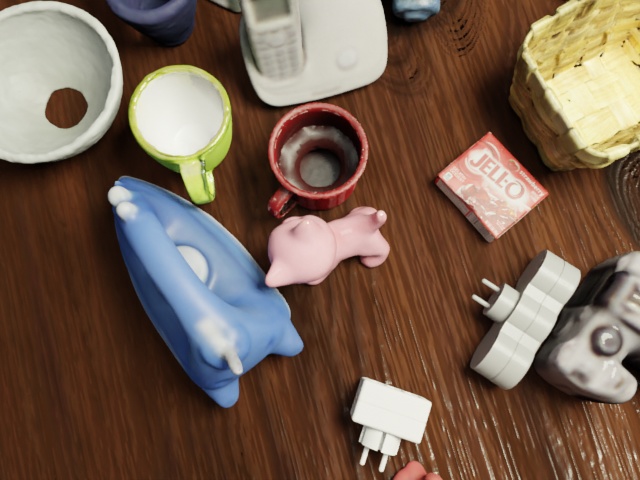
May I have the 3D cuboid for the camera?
[{"bbox_3d":[0.298,0.100,0.526,0.136,0.101,0.143,36,82,6],"label":"camera"}]

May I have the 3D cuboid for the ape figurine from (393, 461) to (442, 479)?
[{"bbox_3d":[0.081,0.245,0.507,0.078,0.092,0.076,-5,80,0],"label":"ape figurine"}]

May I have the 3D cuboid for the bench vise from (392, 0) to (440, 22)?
[{"bbox_3d":[0.091,-0.350,0.543,0.121,0.220,0.207,-17,80,-2],"label":"bench vise"}]

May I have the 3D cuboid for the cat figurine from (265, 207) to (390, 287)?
[{"bbox_3d":[0.005,0.002,0.536,0.128,0.118,0.067,-20,81,-3],"label":"cat figurine"}]

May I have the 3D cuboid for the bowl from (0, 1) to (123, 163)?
[{"bbox_3d":[-0.274,-0.150,0.585,0.167,0.075,0.167,0,80,0],"label":"bowl"}]

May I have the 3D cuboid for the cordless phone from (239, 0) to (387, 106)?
[{"bbox_3d":[-0.007,-0.209,0.537,0.147,0.185,0.094,-17,80,-2],"label":"cordless phone"}]

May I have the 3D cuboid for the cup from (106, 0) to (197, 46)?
[{"bbox_3d":[-0.177,-0.250,0.591,0.117,0.095,0.092,28,82,5],"label":"cup"}]

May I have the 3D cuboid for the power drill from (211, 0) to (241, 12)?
[{"bbox_3d":[-0.105,-0.316,0.544,0.229,0.208,0.076,27,82,5],"label":"power drill"}]

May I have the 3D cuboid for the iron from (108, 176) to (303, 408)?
[{"bbox_3d":[-0.130,0.025,0.521,0.119,0.141,0.258,-38,82,-6],"label":"iron"}]
